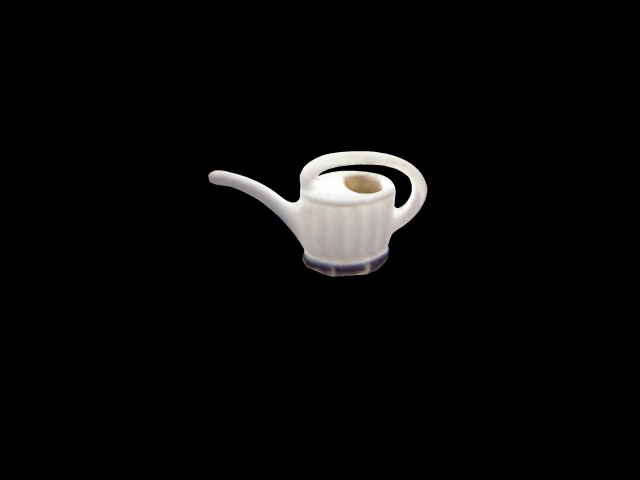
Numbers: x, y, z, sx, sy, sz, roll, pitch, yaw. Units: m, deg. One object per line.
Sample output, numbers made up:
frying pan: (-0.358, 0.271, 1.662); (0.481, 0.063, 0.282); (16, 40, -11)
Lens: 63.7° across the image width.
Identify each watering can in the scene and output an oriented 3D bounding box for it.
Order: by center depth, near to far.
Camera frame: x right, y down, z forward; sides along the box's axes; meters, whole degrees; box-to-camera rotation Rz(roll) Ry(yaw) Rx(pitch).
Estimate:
watering can: (0.003, -0.043, 0.850); (0.348, 0.219, 0.106); (-4, 35, -5)
